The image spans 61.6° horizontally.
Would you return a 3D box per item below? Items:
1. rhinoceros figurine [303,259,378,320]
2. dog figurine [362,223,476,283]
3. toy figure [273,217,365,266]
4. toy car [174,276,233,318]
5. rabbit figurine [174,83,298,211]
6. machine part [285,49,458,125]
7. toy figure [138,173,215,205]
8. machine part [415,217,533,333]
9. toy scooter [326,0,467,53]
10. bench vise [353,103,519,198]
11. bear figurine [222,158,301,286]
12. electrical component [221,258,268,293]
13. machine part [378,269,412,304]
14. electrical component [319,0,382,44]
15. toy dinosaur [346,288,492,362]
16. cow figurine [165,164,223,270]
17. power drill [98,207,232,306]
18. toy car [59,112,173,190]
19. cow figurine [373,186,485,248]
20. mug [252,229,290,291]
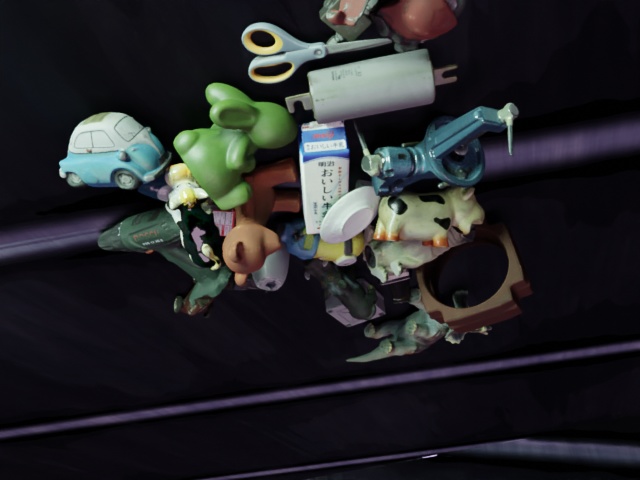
[{"bbox_3d":[0.041,0.096,1.134,0.073,0.112,0.190,-35,109,29],"label":"rhinoceros figurine"},{"bbox_3d":[0.193,0.002,1.065,0.190,0.121,0.172,-15,-171,-21],"label":"dog figurine"},{"bbox_3d":[-0.001,-0.002,1.031,0.180,0.082,0.089,14,113,-14],"label":"toy figure"},{"bbox_3d":[-0.260,0.123,1.193,0.089,0.053,0.202,14,139,-29],"label":"toy car"},{"bbox_3d":[-0.122,-0.158,0.806,0.170,0.121,0.158,-30,134,3],"label":"rabbit figurine"},{"bbox_3d":[0.072,-0.215,0.755,0.243,0.079,0.079,-8,144,5],"label":"machine part"},{"bbox_3d":[-0.226,-0.087,0.909,0.154,0.058,0.064,10,160,-22],"label":"toy figure"},{"bbox_3d":[0.300,0.069,1.064,0.201,0.201,0.087,-25,142,24],"label":"machine part"},{"bbox_3d":[0.084,-0.287,0.639,0.183,0.075,0.135,32,105,-37],"label":"toy scooter"},{"bbox_3d":[0.185,-0.142,0.816,0.223,0.129,0.240,7,160,-29],"label":"bench vise"},{"bbox_3d":[-0.094,-0.029,0.886,0.132,0.196,0.120,-6,141,0],"label":"bear figurine"},{"bbox_3d":[-0.159,0.064,1.105,0.119,0.075,0.047,4,142,-20],"label":"electrical component"},{"bbox_3d":[0.178,0.097,1.226,0.084,0.039,0.138,-21,140,6],"label":"machine part"},{"bbox_3d":[0.032,-0.289,0.695,0.063,0.021,0.094,24,135,-34],"label":"electrical component"},{"bbox_3d":[0.250,0.231,1.360,0.192,0.131,0.405,18,144,-27],"label":"toy dinosaur"},{"bbox_3d":[-0.199,-0.033,0.845,0.068,0.098,0.167,-22,128,-11],"label":"cow figurine"},{"bbox_3d":[-0.280,0.028,1.008,0.232,0.086,0.207,-21,118,34],"label":"power drill"},{"bbox_3d":[-0.311,-0.138,0.804,0.162,0.109,0.102,1,122,10],"label":"toy car"},{"bbox_3d":[0.198,-0.050,0.945,0.195,0.127,0.085,4,-177,-15],"label":"cow figurine"},{"bbox_3d":[-0.108,0.040,1.052,0.109,0.107,0.081,21,135,-34],"label":"mug"}]
